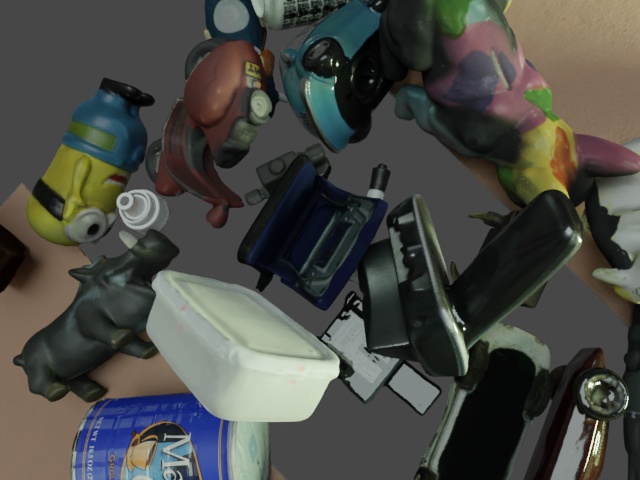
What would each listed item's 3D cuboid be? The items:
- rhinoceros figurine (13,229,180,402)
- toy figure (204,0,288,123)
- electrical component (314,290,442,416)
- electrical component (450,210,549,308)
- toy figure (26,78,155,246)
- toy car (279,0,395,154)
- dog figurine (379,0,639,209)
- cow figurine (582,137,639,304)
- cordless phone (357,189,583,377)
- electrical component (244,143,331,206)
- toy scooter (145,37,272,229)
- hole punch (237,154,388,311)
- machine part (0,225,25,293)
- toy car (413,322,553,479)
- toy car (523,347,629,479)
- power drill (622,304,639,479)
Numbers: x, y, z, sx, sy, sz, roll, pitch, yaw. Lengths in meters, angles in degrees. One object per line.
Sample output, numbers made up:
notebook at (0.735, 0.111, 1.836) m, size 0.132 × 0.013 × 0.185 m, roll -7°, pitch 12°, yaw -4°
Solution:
rhinoceros figurine at (-0.211, 0.073, 0.532) m, size 0.190 × 0.073 × 0.112 m, roll -46°, pitch 64°, yaw 0°
toy figure at (-0.084, -0.199, 0.574) m, size 0.064 × 0.057 × 0.154 m, roll -26°, pitch 75°, yaw 27°
electrical component at (0.053, 0.110, 0.486) m, size 0.119 × 0.047 × 0.075 m, roll 42°, pitch 88°, yaw 17°
electrical component at (0.166, 0.019, 0.490) m, size 0.078 × 0.045 × 0.102 m, roll 23°, pitch 84°, yaw -15°
toy figure at (-0.237, -0.079, 0.562) m, size 0.089 × 0.082 × 0.180 m, roll 19°, pitch 89°, yaw 32°
toy car at (0.014, -0.173, 0.530) m, size 0.103 × 0.109 × 0.161 m, roll 20°, pitch 68°, yaw 34°
dog figurine at (0.155, -0.115, 0.448) m, size 0.108 × 0.191 × 0.219 m, roll -33°, pitch 52°, yaw -5°
cow figurine at (0.255, -0.006, 0.432) m, size 0.068 × 0.098 × 0.167 m, roll 32°, pitch 55°, yaw -20°
cordless phone at (0.109, 0.006, 0.415) m, size 0.089 × 0.184 × 0.147 m, roll 15°, pitch 45°, yaw -20°
electrical component at (-0.036, -0.063, 0.530) m, size 0.094 × 0.063 × 0.021 m, roll -24°, pitch 75°, yaw 5°
toy scooter at (-0.100, -0.091, 0.513) m, size 0.184 × 0.075 × 0.135 m, roll -51°, pitch 54°, yaw 27°
hole punch at (-0.001, -0.001, 0.484) m, size 0.092 × 0.115 × 0.142 m, roll 28°, pitch 87°, yaw 9°
machine part at (-0.382, -0.015, 0.529) m, size 0.179 × 0.179 × 0.056 m, roll 34°, pitch 82°, yaw 15°
toy car at (0.134, 0.169, 0.455) m, size 0.074 × 0.056 × 0.201 m, roll 23°, pitch 84°, yaw 7°
toy car at (0.191, 0.183, 0.425) m, size 0.053 × 0.089 × 0.202 m, roll 23°, pitch 81°, yaw 14°
power drill at (0.350, 0.120, 0.422) m, size 0.207 × 0.086 × 0.232 m, roll 0°, pitch 75°, yaw 18°
